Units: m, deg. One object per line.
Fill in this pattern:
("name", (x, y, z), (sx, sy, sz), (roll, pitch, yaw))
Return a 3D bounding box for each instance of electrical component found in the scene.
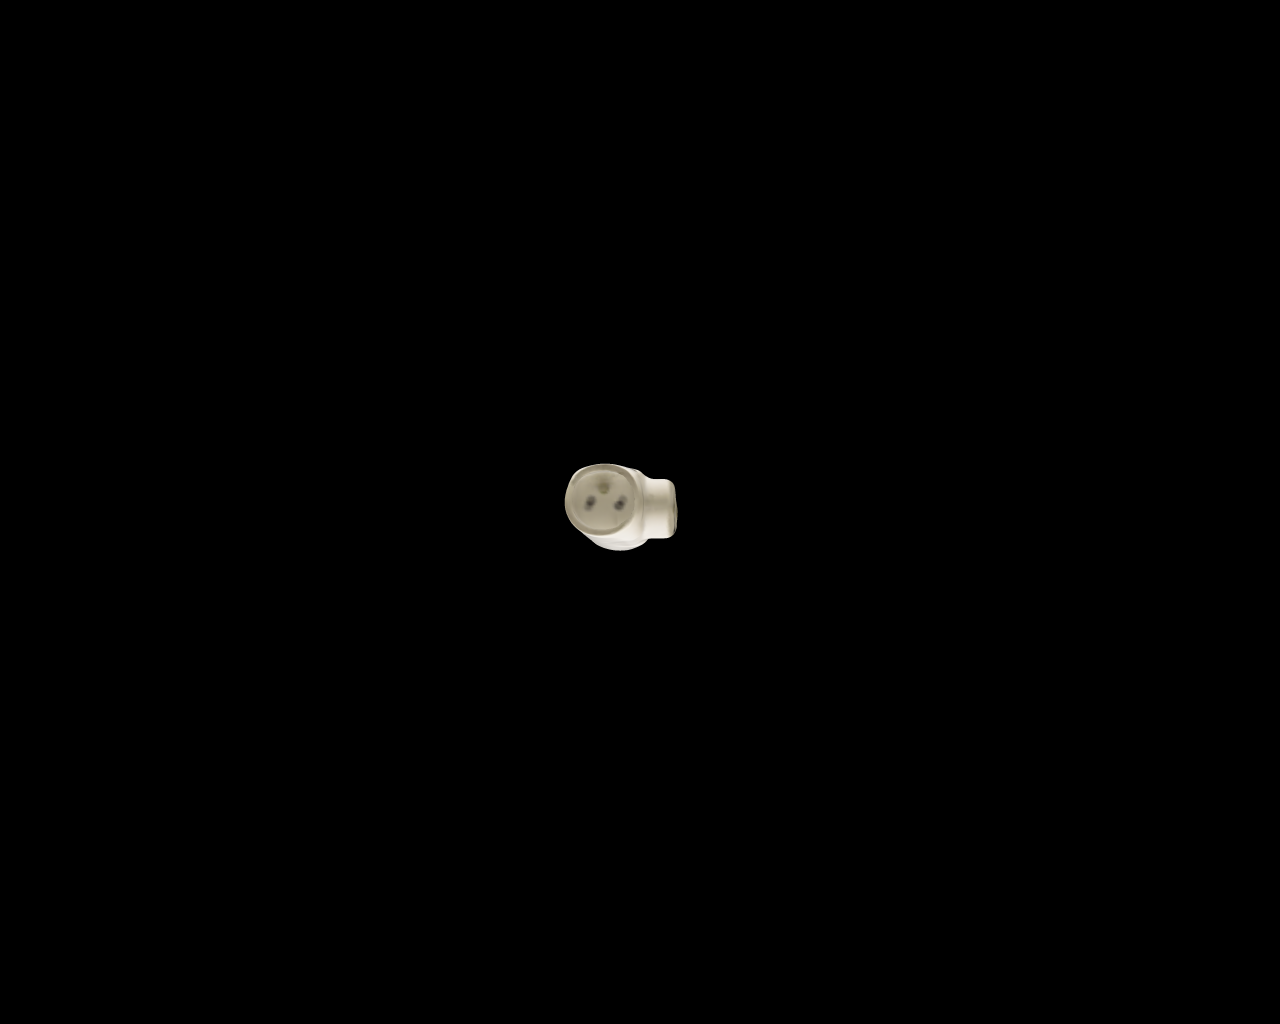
("electrical component", (0.001, -0.003, 0.650), (0.079, 0.043, 0.077), (-1, -9, 7))
